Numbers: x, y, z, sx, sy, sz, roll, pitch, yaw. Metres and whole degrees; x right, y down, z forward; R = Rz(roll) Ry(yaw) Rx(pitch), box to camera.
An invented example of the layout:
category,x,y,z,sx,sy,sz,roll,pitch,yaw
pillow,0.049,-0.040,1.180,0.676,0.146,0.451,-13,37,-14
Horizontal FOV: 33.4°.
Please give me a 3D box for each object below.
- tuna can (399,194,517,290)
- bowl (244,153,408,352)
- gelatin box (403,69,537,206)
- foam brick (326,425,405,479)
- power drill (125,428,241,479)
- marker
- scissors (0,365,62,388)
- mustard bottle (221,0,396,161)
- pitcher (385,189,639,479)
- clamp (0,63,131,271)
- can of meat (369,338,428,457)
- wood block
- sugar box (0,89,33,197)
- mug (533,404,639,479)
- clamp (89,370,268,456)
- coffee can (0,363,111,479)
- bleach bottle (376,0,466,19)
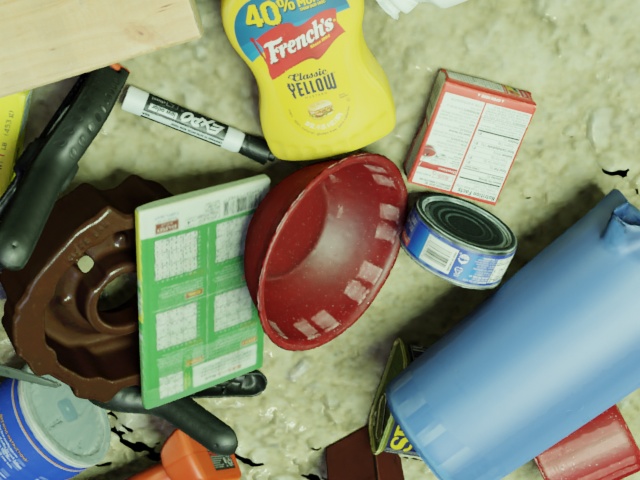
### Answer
category,x,y,z,sx,sy,sz,roll,pitch,yaw
tuna can,0.106,0.000,0.814,0.086,0.086,0.034,17,117,-10
bowl,-0.005,0.001,0.804,0.055,0.161,0.162,29,134,35
gelatin box,0.111,-0.076,0.803,0.073,0.030,0.089,13,119,-10
foam brick,0.041,0.214,0.943,0.051,0.078,0.053,-31,116,15
power drill,-0.173,0.219,0.905,0.188,0.184,0.057,-28,77,11
marker,-0.089,-0.085,0.801,0.121,0.020,0.020,21,118,-12
scissors,-0.290,0.110,0.870,0.202,0.016,0.096,21,135,17
mustard bottle,-0.014,-0.146,0.727,0.096,0.058,0.191,-12,129,11
pitcher,0.178,0.089,0.817,0.243,0.145,0.149,-38,94,6
clamp,-0.196,-0.043,0.742,0.036,0.209,0.165,35,145,-20
can of meat,0.095,0.141,0.914,0.084,0.057,0.102,10,119,-9
wood block,-0.188,-0.147,0.696,0.206,0.091,0.090,-17,104,-1
sugar box,-0.304,-0.098,0.776,0.176,0.048,0.093,14,118,-10
mug,0.229,0.179,0.927,0.081,0.093,0.117,-27,148,8
clamp,-0.127,0.120,0.889,0.171,0.120,0.039,20,106,12
coffee can,-0.263,0.175,0.902,0.140,0.103,0.102,-33,115,17
bleach bottle,0.127,-0.243,0.688,0.251,0.068,0.102,-40,113,22
